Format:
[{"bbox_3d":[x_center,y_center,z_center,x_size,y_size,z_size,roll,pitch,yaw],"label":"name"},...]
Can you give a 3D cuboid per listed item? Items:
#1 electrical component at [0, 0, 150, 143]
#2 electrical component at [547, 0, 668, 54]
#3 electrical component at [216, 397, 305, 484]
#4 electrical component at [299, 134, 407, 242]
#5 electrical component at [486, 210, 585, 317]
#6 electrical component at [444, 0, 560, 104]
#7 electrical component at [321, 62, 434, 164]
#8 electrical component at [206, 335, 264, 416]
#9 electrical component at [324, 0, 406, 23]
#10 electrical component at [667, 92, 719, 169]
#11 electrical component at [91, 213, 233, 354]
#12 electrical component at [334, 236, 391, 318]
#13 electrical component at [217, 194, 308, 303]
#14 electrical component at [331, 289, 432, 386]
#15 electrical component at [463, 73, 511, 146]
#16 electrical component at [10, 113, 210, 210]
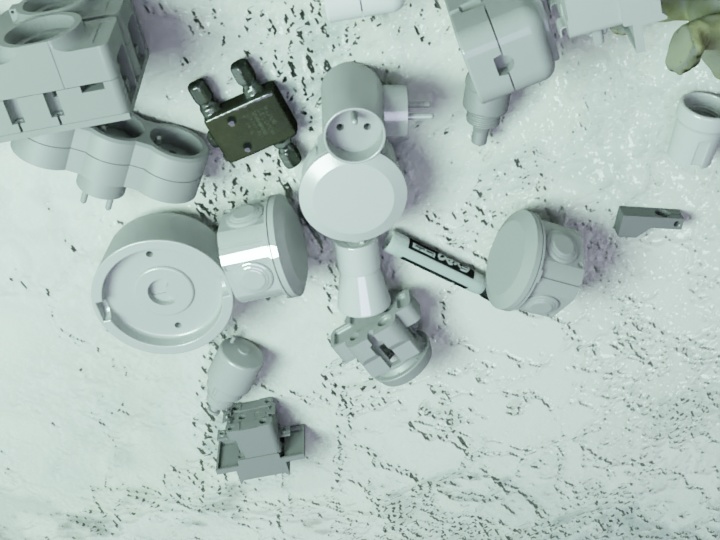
[{"bbox_3d":[-0.246,-0.134,0.719,0.186,0.105,0.060,-10,124,3],"label":"electrical component"},{"bbox_3d":[0.149,-0.196,0.690,0.063,0.121,0.078,-14,124,9],"label":"electrical component"},{"bbox_3d":[-0.091,0.150,0.961,0.081,0.042,0.063,-11,123,3],"label":"electrical component"},{"bbox_3d":[-0.006,-0.066,0.812,0.080,0.051,0.080,-2,124,-2],"label":"electrical component"},{"bbox_3d":[0.136,-0.004,0.847,0.051,0.080,0.080,14,122,-19],"label":"electrical component"},{"bbox_3d":[0.096,-0.160,0.727,0.059,0.095,0.053,-20,123,10],"label":"electrical component"},{"bbox_3d":[0.012,-0.112,0.766,0.079,0.077,0.044,-2,124,-2],"label":"electrical component"},{"bbox_3d":[-0.112,0.093,0.921,0.040,0.040,0.078,20,121,-16],"label":"electrical component"},{"bbox_3d":[0.000,-0.217,0.708,0.059,0.053,0.095,-9,124,3],"label":"electrical component"},{"bbox_3d":[0.255,-0.104,0.809,0.040,0.040,0.046,3,130,-5],"label":"electrical component"},{"bbox_3d":[-0.152,0.006,0.847,0.108,0.060,0.108,-1,124,-2],"label":"electrical component"},{"bbox_3d":[0.000,0.000,0.865,0.044,0.044,0.065,-7,120,1],"label":"electrical component"},{"bbox_3d":[-0.073,-0.015,0.827,0.051,0.080,0.080,-11,124,11],"label":"electrical component"},{"bbox_3d":[0.023,0.060,0.896,0.078,0.058,0.057,-30,118,16],"label":"electrical component"},{"bbox_3d":[0.092,-0.120,0.791,0.035,0.035,0.061,3,126,-5],"label":"electrical component"},{"bbox_3d":[-0.187,-0.077,0.794,0.138,0.052,0.073,16,122,-13],"label":"electrical component"}]
